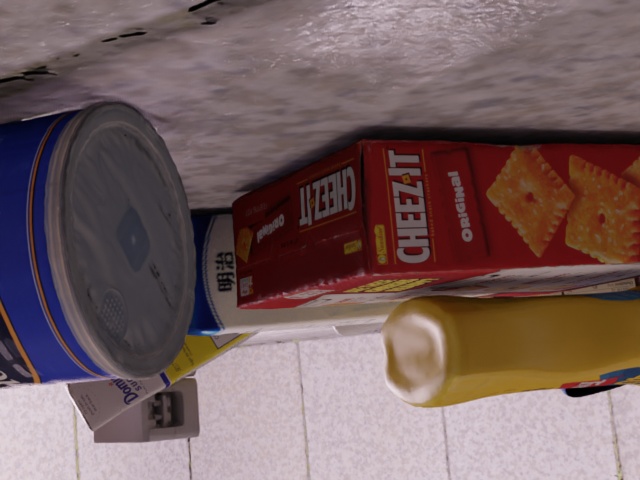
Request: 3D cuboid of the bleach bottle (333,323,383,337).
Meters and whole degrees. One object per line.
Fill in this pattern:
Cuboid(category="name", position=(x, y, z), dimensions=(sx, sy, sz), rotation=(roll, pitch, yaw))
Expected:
Cuboid(category="bleach bottle", position=(0.128, 0.030, 0.951), dimensions=(0.251, 0.068, 0.102), rotation=(-16, -178, 36))

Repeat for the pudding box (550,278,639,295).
Cuboid(category="pudding box", position=(0.172, 0.022, 0.707), dimensions=(0.090, 0.113, 0.039), rotation=(-10, 179, 34))

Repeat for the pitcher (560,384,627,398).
Cuboid(category="pitcher", position=(0.284, 0.036, 0.827), dimensions=(0.242, 0.145, 0.149), rotation=(-4, 172, -34))

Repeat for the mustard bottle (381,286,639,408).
Cuboid(category="mustard bottle", position=(0.136, 0.055, 0.581), dimensions=(0.191, 0.058, 0.096), rotation=(-2, 170, -19))

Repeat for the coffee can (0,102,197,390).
Cuboid(category="coffee can", position=(-0.133, 0.008, 0.413), dimensions=(0.140, 0.103, 0.102), rotation=(-7, 173, 18))

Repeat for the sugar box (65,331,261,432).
Cuboid(category="sugar box", position=(-0.107, 0.081, 0.808), dimensions=(0.176, 0.048, 0.093), rotation=(-29, 177, -15))

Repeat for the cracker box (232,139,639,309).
Cuboid(category="cracker box", position=(0.079, -0.007, 0.585), dimensions=(0.213, 0.072, 0.164), rotation=(-1, 171, -26))
